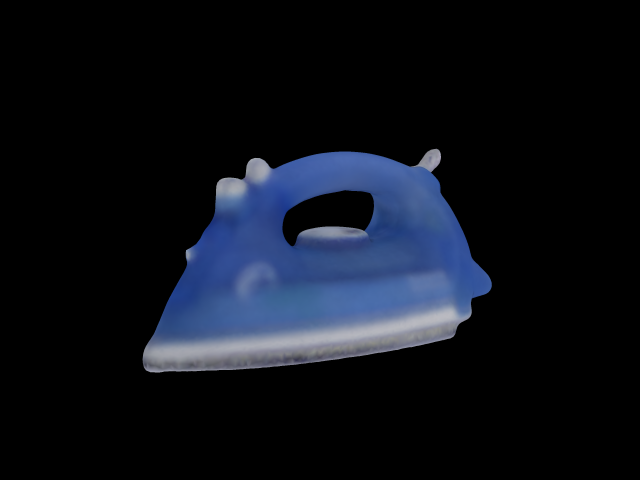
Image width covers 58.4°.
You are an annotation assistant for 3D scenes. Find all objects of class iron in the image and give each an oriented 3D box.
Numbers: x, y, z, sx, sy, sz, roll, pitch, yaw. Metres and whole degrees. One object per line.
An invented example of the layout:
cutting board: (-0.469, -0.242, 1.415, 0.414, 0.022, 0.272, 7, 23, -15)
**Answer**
iron: (0.004, 0.001, 0.400, 0.259, 0.141, 0.118, -3, 5, -37)
